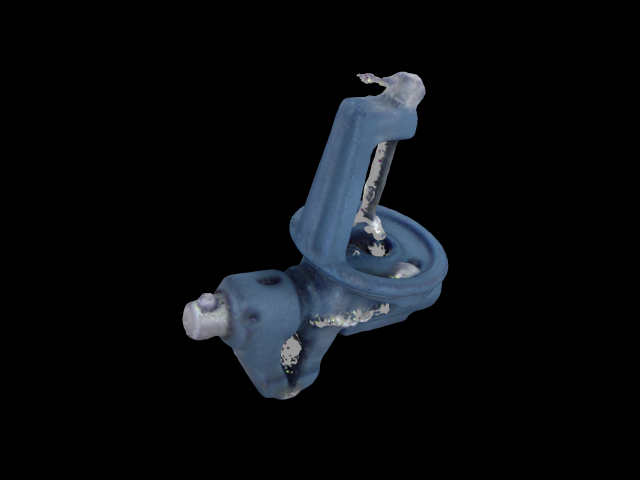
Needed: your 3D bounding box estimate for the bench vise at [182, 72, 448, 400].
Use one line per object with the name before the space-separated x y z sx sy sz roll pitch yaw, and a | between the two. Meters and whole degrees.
bench vise | 0.013 0.007 0.394 0.121 0.220 0.208 29 48 30
